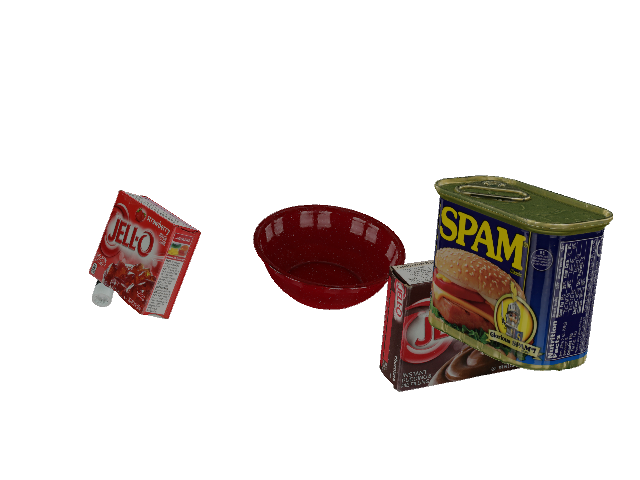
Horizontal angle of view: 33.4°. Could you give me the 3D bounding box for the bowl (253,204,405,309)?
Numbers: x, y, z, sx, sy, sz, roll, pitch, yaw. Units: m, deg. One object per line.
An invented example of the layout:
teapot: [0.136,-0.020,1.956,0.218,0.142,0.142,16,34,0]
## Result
bowl: [0.007,0.025,1.136,0.162,0.055,0.162,5,33,-4]

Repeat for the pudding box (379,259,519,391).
pudding box: [0.103,0.058,0.794,0.113,0.090,0.039,-9,30,-22]

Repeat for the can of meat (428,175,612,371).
can of meat: [0.105,0.016,0.589,0.057,0.084,0.102,-7,20,-32]

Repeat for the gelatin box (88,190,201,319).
gelatin box: [-0.138,0.009,0.826,0.030,0.073,0.089,15,11,-44]

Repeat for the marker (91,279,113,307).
marker: [-0.207,0.019,1.066,0.020,0.020,0.121,0,39,3]
